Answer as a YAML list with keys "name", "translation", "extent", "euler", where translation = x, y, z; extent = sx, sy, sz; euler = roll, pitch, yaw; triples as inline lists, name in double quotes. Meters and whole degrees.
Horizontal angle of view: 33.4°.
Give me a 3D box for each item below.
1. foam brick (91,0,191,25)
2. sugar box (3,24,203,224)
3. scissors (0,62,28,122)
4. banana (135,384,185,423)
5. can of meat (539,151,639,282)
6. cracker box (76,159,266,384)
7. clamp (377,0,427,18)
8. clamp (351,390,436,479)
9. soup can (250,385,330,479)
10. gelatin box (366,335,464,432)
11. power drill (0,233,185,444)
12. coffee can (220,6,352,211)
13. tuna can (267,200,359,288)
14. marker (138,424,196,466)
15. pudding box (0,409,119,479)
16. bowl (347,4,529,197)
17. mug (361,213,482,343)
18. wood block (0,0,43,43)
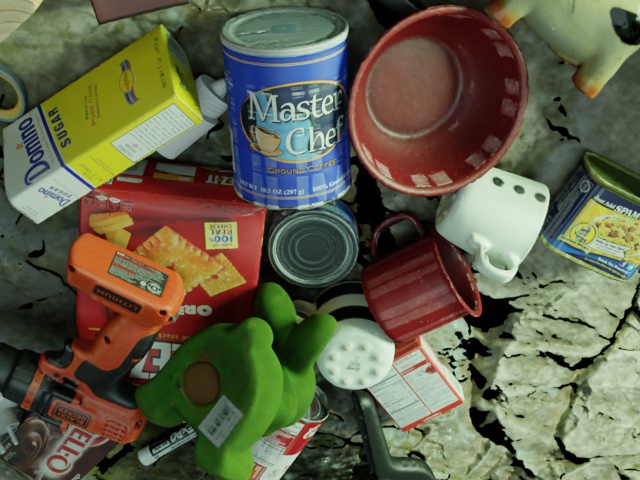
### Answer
- name: "foam brick"
  translation: [-0.144, -0.212, 0.851]
  extent: [0.078, 0.053, 0.051]
  euler: [-12, 119, 6]
- name: "sugar box"
  translation: [-0.185, -0.096, 0.891]
  extent: [0.176, 0.093, 0.048]
  euler: [-28, 139, 14]
- name: "scissors"
  translation: [-0.304, -0.173, 0.894]
  extent: [0.096, 0.016, 0.202]
  euler: [-2, 120, 0]
- name: "banana"
  translation: [-0.150, 0.155, 1.062]
  extent: [0.198, 0.037, 0.069]
  euler: [4, 147, 7]
- name: "can of meat"
  translation: [0.259, -0.018, 0.961]
  extent: [0.102, 0.057, 0.084]
  euler: [24, 119, -13]
- name: "cracker box"
  translation: [-0.138, 0.036, 0.982]
  extent: [0.164, 0.072, 0.214]
  euler: [7, 120, -4]
- name: "clamp"
  translation: [0.017, -0.230, 0.850]
  extent: [0.171, 0.039, 0.120]
  euler: [-2, 115, 4]
- name: "clamp"
  translation: [0.061, 0.246, 1.104]
  extent: [0.209, 0.036, 0.165]
  euler: [25, 106, -31]
- name: "soup can"
  translation: [-0.045, 0.191, 1.074]
  extent: [0.068, 0.068, 0.102]
  euler: [27, 117, -15]
- name: "gelatin box"
  translation: [0.091, 0.142, 1.068]
  extent: [0.073, 0.030, 0.089]
  euler: [-30, 116, 18]
- name: "power drill"
  translation: [-0.215, 0.085, 0.941]
  extent: [0.184, 0.057, 0.188]
  euler: [24, 123, -13]
- name: "coffee can"
  translation: [-0.026, -0.109, 0.881]
  extent: [0.103, 0.103, 0.140]
  euler: [-2, 120, 1]
- name: "tuna can"
  translation: [-0.006, 0.001, 0.984]
  extent: [0.086, 0.033, 0.086]
  euler: [0, 120, 0]
- name: "marker"
  translation: [-0.137, 0.200, 1.107]
  extent: [0.121, 0.020, 0.020]
  euler: [-31, 115, 16]
- name: "pudding box"
  translation: [-0.264, 0.200, 1.096]
  extent: [0.090, 0.039, 0.114]
  euler: [38, 113, -20]
- name: "bowl"
  translation: [0.089, -0.120, 0.887]
  extent: [0.162, 0.055, 0.162]
  euler: [-8, 116, -17]
- name: "mug"
  translation: [0.086, 0.033, 0.979]
  extent: [0.082, 0.093, 0.117]
  euler: [-27, 86, 19]
- name: "wood block"
  translation: [-0.242, -0.205, 0.766]
  extent: [0.090, 0.206, 0.090]
  euler: [-34, 115, 18]
